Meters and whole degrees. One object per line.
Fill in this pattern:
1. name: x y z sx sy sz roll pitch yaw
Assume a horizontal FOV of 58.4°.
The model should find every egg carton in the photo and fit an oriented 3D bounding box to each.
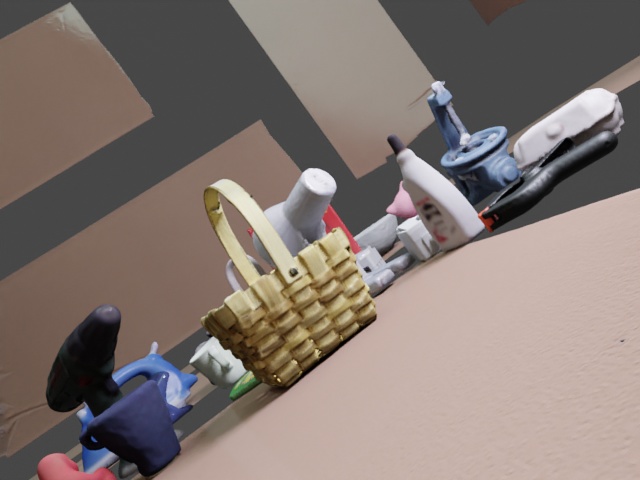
1. egg carton: 0.346 -0.148 0.803 0.150 0.069 0.107 -36 0 38

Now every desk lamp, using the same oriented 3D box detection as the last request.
1. desk lamp: 0.008 0.003 0.916 0.118 0.213 0.203 -35 0 -43

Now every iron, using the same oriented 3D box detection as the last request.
1. iron: -0.370 0.317 1.099 0.259 0.141 0.118 -35 0 -37

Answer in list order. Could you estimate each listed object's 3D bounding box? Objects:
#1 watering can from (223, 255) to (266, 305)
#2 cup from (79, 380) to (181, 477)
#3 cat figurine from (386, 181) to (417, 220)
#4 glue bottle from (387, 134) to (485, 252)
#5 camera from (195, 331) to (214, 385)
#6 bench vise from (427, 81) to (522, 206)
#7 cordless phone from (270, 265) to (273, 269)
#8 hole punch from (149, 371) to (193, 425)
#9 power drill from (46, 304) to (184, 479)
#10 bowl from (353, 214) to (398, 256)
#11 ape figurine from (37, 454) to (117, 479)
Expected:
1. watering can: -0.135 0.119 1.223 0.101 0.194 0.173 -35 0 13
2. cup: -0.221 0.236 0.678 0.117 0.095 0.092 -35 0 10
3. cat figurine: 0.202 -0.073 1.145 0.127 0.117 0.067 -35 0 36
4. glue bottle: 0.141 -0.067 0.759 0.037 0.173 0.078 -35 0 -27
5. camera: -0.192 0.215 1.109 0.143 0.101 0.137 -35 0 22
6. bench vise: 0.241 -0.165 1.016 0.122 0.219 0.207 -35 0 -23
7. cordless phone: -0.042 0.060 1.364 0.147 0.185 0.094 -35 0 5
8. hole punch: -0.288 0.288 0.979 0.101 0.091 0.108 -35 0 -39
9. power drill: -0.288 0.215 0.794 0.229 0.208 0.076 -35 0 34
10. bowl: 0.127 0.008 1.372 0.167 0.074 0.167 -35 0 0
11. ape figurine: -0.273 0.275 0.630 0.078 0.092 0.076 -35 0 6
